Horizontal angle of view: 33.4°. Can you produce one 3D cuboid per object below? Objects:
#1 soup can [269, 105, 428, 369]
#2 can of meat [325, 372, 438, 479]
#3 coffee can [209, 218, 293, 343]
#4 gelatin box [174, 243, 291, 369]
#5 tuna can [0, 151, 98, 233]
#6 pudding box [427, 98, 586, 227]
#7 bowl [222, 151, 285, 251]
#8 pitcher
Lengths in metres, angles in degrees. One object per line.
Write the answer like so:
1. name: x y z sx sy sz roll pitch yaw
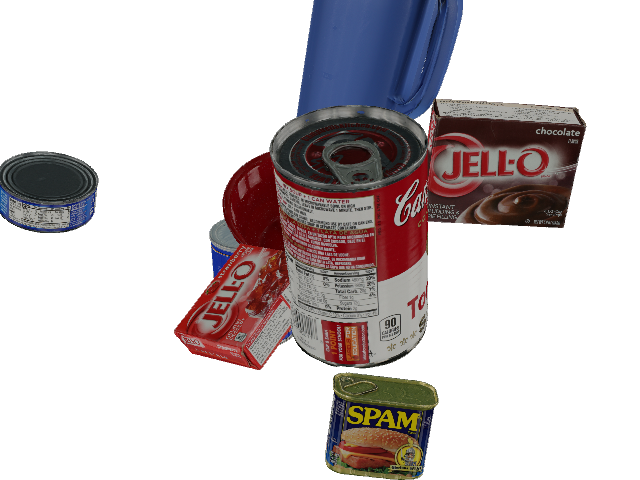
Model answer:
1. soup can: 0.015 0.000 0.484 0.068 0.102 0.068 -3 35 2
2. can of meat: 0.057 0.182 1.037 0.102 0.084 0.057 7 16 -2
3. coffee can: -0.083 0.050 1.335 0.103 0.140 0.103 -2 26 1
4. gelatin box: -0.051 0.045 0.758 0.073 0.089 0.030 8 -38 43
5. tuna can: -0.239 -0.042 0.933 0.086 0.034 0.086 9 32 -6
6. pudding box: 0.136 -0.058 0.809 0.113 0.090 0.039 2 34 -4
7. bowl: -0.009 -0.011 0.955 0.162 0.162 0.055 0 -44 -10
8. pitcher: 0.050 -0.174 1.078 0.145 0.243 0.149 12 18 -1
